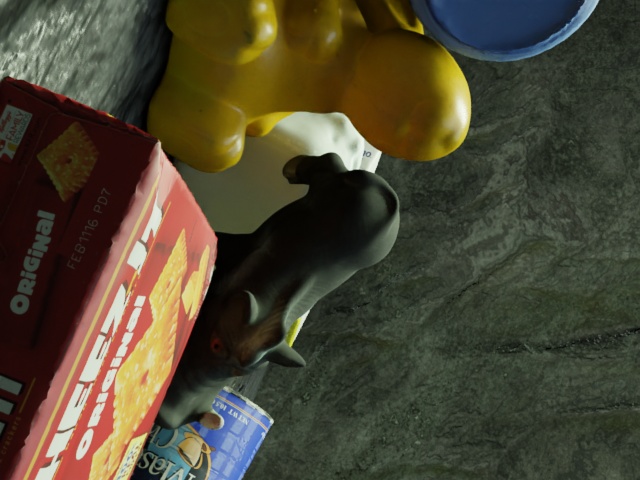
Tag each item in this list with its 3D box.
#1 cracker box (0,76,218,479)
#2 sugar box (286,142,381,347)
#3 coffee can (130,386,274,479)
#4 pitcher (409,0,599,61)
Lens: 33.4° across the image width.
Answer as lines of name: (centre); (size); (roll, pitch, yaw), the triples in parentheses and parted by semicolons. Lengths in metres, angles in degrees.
cracker box: (-0.110, 0.045, 0.464); (0.214, 0.072, 0.164); (90, 22, -81)
sugar box: (-0.006, 0.001, 0.896); (0.093, 0.048, 0.176); (108, 6, -60)
coffee can: (-0.119, 0.198, 0.948); (0.140, 0.103, 0.103); (-60, 175, -18)
pitcher: (0.105, -0.199, 0.653); (0.243, 0.149, 0.145); (-89, -167, -55)
